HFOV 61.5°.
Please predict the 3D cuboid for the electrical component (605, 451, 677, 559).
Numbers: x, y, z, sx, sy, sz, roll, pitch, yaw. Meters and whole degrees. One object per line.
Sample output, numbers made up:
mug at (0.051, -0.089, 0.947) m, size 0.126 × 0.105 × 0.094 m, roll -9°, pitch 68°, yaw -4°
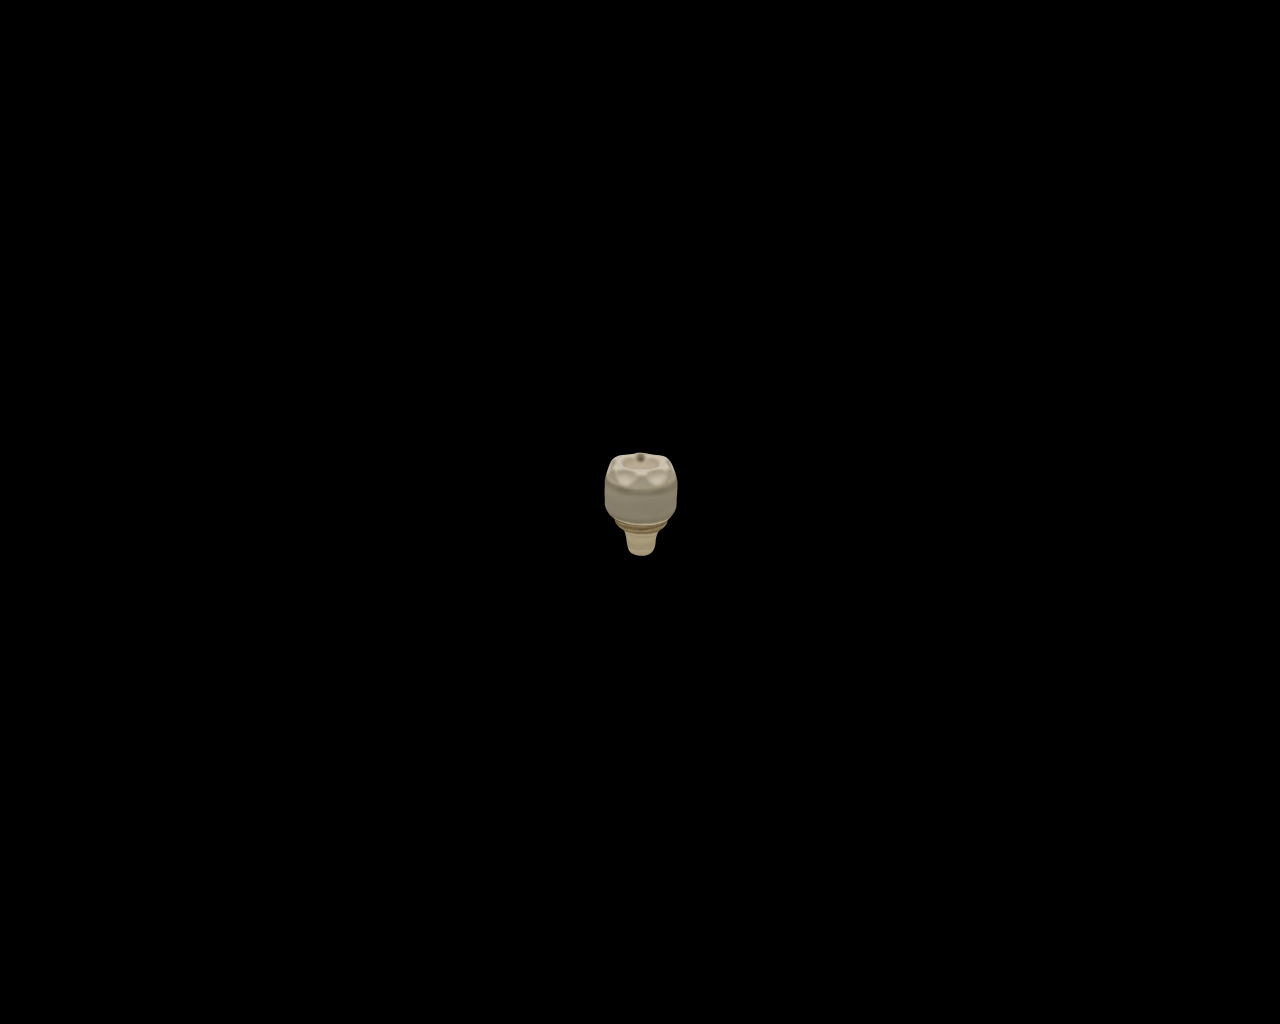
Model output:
electrical component at (0.001, -0.003, 0.650) m, size 0.043 × 0.062 × 0.043 m, roll 0°, pitch 24°, yaw 0°
